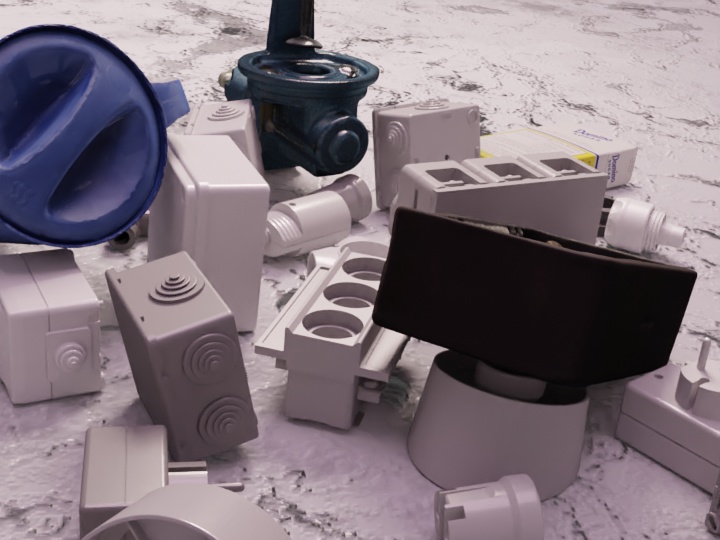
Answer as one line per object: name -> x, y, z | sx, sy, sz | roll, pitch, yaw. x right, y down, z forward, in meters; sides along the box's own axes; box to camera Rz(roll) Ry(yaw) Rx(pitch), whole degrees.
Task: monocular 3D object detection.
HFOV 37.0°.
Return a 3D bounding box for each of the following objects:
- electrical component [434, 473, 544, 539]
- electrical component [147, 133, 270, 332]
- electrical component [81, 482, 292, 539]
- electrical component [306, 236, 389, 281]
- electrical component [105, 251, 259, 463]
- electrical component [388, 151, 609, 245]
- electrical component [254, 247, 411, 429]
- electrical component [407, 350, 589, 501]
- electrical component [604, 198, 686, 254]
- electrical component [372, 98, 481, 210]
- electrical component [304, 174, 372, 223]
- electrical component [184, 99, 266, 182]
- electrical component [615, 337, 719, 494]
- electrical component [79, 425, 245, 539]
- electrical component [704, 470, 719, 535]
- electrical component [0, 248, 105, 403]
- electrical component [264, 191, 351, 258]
electrical component -> 0.063, 0.123, 0.529 | 0.046, 0.040, 0.040 | -5, 26, -8
electrical component -> -0.106, -0.026, 0.733 | 0.056, 0.108, 0.108 | -3, 26, -22
electrical component -> -0.068, 0.135, 0.413 | 0.099, 0.099, 0.064 | 13, 20, 15
electrical component -> 0.000, 0.000, 0.772 | 0.077, 0.044, 0.079 | -1, 25, -13
electrical component -> -0.097, 0.047, 0.591 | 0.048, 0.099, 0.100 | -19, 32, -19
electrical component -> 0.103, -0.036, 0.816 | 0.150, 0.089, 0.062 | -7, 28, -25
electrical component -> -0.007, 0.041, 0.661 | 0.079, 0.063, 0.121 | 11, 26, 12
electrical component -> 0.080, 0.084, 0.613 | 0.099, 0.064, 0.099 | 11, 12, -2
electrical component -> 0.238, -0.034, 0.895 | 0.062, 0.043, 0.043 | 17, 27, 20
electrical component -> 0.061, -0.100, 0.938 | 0.100, 0.099, 0.048 | -15, 19, -37
electrical component -> -0.019, -0.055, 0.894 | 0.046, 0.040, 0.040 | -25, 38, -38
electrical component -> -0.106, -0.085, 0.873 | 0.048, 0.099, 0.099 | -8, 25, 2
electrical component -> 0.198, 0.076, 0.612 | 0.047, 0.075, 0.083 | -16, 32, -37
electrical component -> -0.093, 0.111, 0.513 | 0.077, 0.047, 0.065 | 0, 25, -11
electrical component -> 0.232, 0.122, 0.535 | 0.061, 0.061, 0.096 | -10, 29, -27
electrical component -> -0.191, 0.035, 0.639 | 0.061, 0.061, 0.096 | -8, 28, -26
electrical component -> -0.051, -0.033, 0.833 | 0.081, 0.043, 0.043 | -18, 34, -41
